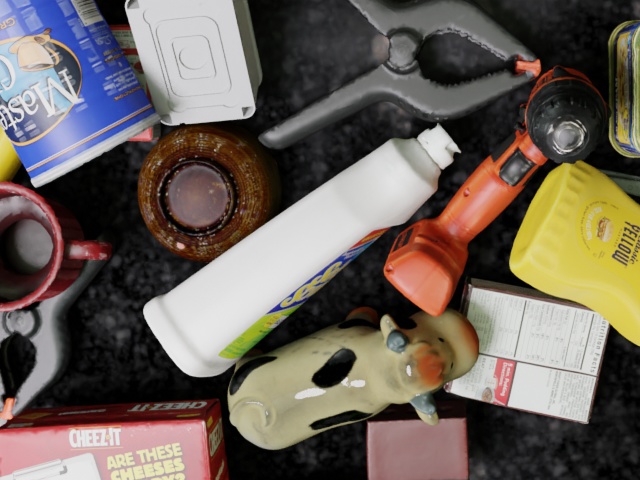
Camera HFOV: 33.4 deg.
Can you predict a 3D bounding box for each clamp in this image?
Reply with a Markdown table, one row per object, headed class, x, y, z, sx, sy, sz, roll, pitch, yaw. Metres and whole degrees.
| class | x | y | z | sx | sy | sz | roll | pitch | yaw |
| --- | --- | --- | --- | --- | --- | --- | --- | --- | --- |
| clamp | 0.055 | -0.130 | 0.795 | 0.210 | 0.036 | 0.164 | 15 | 98 | 7 |
| clamp | -0.224 | 0.059 | 0.855 | 0.120 | 0.039 | 0.171 | 2 | 95 | 11 |

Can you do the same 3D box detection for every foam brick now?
| class | x | y | z | sx | sy | sz | roll | pitch | yaw |
| --- | --- | --- | --- | --- | --- | --- | --- | --- | --- |
| foam brick | 0.075 | 0.156 | 0.826 | 0.078 | 0.053 | 0.051 | -4 | 98 | 6 |

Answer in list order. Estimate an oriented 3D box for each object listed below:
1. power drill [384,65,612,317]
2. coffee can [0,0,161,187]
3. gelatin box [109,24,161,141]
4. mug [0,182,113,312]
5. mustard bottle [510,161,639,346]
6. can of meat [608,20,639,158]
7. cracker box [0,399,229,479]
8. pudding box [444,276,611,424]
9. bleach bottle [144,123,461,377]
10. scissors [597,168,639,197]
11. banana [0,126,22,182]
| class | x | y | z | sx | sy | sz | roll | pitch | yaw |
| --- | --- | --- | --- | --- | --- | --- | --- | --- | --- |
| power drill | 0.124 | -0.035 | 0.737 | 0.057 | 0.184 | 0.188 | 41 | 110 | 1 |
| coffee can | -0.191 | -0.122 | 0.754 | 0.103 | 0.102 | 0.140 | -26 | 101 | 9 |
| gelatin box | -0.162 | -0.122 | 0.827 | 0.073 | 0.030 | 0.089 | 1 | 98 | 8 |
| mug | -0.212 | 0.006 | 0.795 | 0.117 | 0.081 | 0.093 | -1 | 88 | 5 |
| mustard bottle | 0.238 | 0.026 | 0.774 | 0.191 | 0.058 | 0.096 | 30 | 66 | -6 |
| can of meat | 0.239 | -0.107 | 0.753 | 0.057 | 0.084 | 0.102 | -2 | 97 | 7 |
| cracker box | -0.150 | 0.235 | 0.819 | 0.164 | 0.072 | 0.214 | -4 | 97 | 6 |
| pudding box | 0.158 | 0.083 | 0.813 | 0.113 | 0.039 | 0.090 | 11 | 97 | 2 |
| bleach bottle | -0.005 | 0.001 | 0.785 | 0.251 | 0.102 | 0.068 | -38 | 77 | 7 |
| scissors | 0.292 | -0.045 | 0.790 | 0.202 | 0.016 | 0.096 | 29 | 99 | 2 |
| banana | -0.248 | -0.080 | 0.821 | 0.037 | 0.069 | 0.197 | 28 | 81 | 13 |
